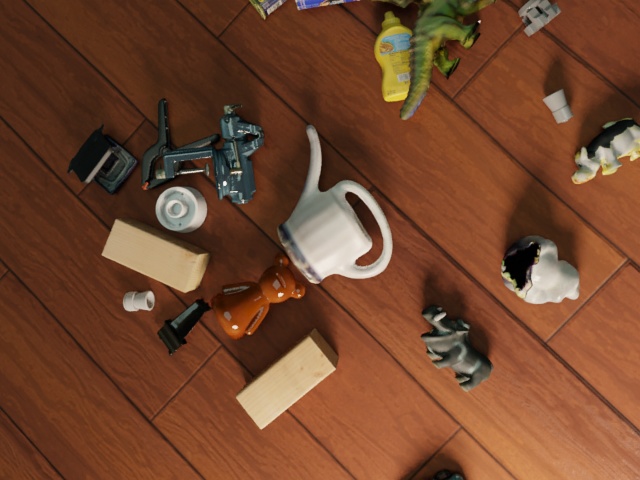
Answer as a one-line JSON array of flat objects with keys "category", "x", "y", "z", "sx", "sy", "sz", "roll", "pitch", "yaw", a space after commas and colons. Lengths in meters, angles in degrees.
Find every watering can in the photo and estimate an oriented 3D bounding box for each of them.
[{"category": "watering can", "x": 0.003, "y": -0.056, "z": 1.110, "sx": 0.224, "sy": 0.104, "sz": 0.349, "roll": -34, "pitch": 85, "yaw": 6}]

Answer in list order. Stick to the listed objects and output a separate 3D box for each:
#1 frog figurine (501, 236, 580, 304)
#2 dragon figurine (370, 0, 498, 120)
[{"category": "frog figurine", "x": 0.462, "y": 0.064, "z": 1.068, "sx": 0.159, "sy": 0.122, "sz": 0.138, "roll": 11, "pitch": 81, "yaw": -29}, {"category": "dragon figurine", "x": 0.211, "y": -0.467, "z": 1.081, "sx": 0.244, "sy": 0.121, "sz": 0.414, "roll": 38, "pitch": 78, "yaw": 8}]
